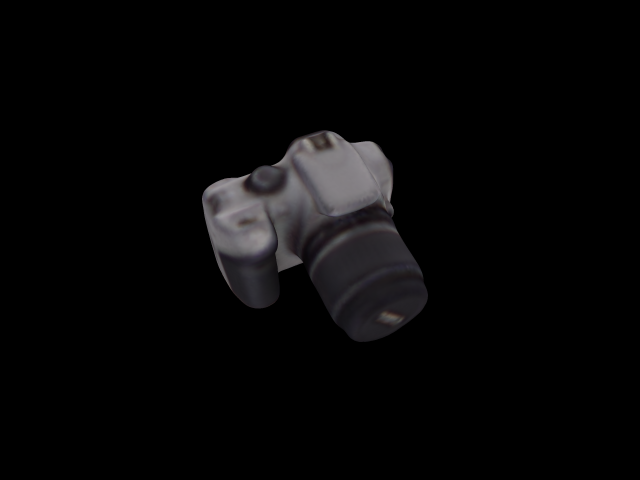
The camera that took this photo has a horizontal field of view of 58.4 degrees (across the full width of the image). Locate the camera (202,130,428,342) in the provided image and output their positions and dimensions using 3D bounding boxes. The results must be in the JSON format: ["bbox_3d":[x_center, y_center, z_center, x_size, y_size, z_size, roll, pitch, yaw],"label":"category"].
[{"bbox_3d":[0.004,0.001,0.400,0.143,0.101,0.136,-21,58,-14],"label":"camera"}]
